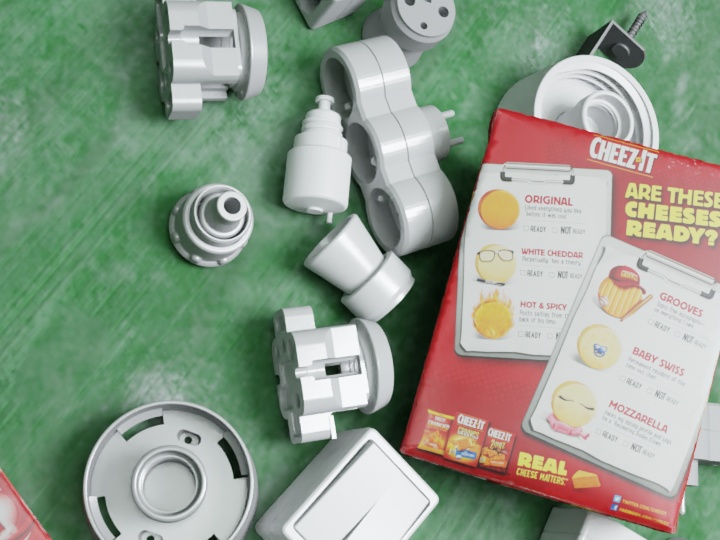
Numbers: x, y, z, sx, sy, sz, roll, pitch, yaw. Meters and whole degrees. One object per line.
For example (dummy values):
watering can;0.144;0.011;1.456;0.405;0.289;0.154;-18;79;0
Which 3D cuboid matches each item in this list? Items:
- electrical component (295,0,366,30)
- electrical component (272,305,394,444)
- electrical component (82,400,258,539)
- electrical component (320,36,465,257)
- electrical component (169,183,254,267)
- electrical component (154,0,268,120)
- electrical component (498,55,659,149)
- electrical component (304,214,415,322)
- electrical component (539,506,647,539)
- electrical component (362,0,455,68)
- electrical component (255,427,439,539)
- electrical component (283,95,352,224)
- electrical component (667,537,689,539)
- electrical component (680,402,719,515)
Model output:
electrical component;-0.013;-0.213;0.698;0.076;0.047;0.083;-28;90;-26
electrical component;-0.016;0.059;0.635;0.057;0.058;0.078;-6;82;-20
electrical component;-0.104;0.121;0.595;0.099;0.064;0.099;2;74;-8
electrical component;0.033;-0.083;0.686;0.074;0.052;0.138;-18;86;-24
electrical component;-0.082;-0.030;0.623;0.048;0.062;0.048;5;77;-21
electrical component;-0.090;-0.130;0.644;0.057;0.058;0.078;-4;81;-20
electrical component;0.152;-0.093;0.732;0.108;0.060;0.108;5;77;-21
electrical component;0.000;0.000;0.660;0.055;0.045;0.045;45;67;-9
electrical component;0.152;0.202;0.678;0.083;0.047;0.075;32;69;-13
electrical component;0.032;-0.160;0.700;0.045;0.055;0.045;5;77;-21
electrical component;-0.011;0.144;0.617;0.061;0.061;0.096;47;66;-7
electrical component;-0.025;-0.070;0.667;0.040;0.040;0.078;10;76;-20
electrical component;0.225;0.199;0.704;0.045;0.055;0.045;4;78;-21
electrical component;0.205;0.124;0.713;0.138;0.052;0.073;8;76;-20
